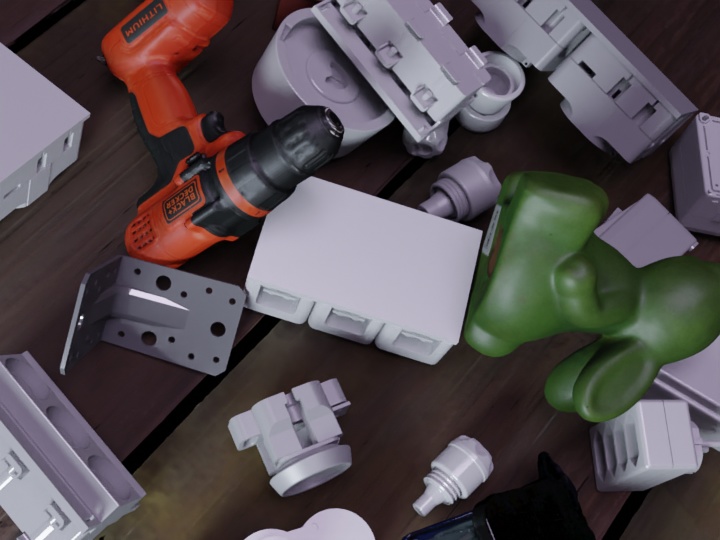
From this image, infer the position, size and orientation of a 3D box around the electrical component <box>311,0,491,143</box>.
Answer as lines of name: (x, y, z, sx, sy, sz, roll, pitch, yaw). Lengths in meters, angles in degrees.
electrical component: (0.033, -0.164, 0.787, 0.121, 0.063, 0.079, 51, 47, 0)

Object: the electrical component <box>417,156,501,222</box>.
electrical component: (0.073, -0.056, 0.816, 0.062, 0.043, 0.043, -31, 78, -21)

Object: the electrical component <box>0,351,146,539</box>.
electrical component: (-0.201, 0.117, 0.669, 0.063, 0.079, 0.121, -43, 81, 6)

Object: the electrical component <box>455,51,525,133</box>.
electrical component: (0.101, -0.139, 0.850, 0.045, 0.055, 0.045, 5, 67, -11)

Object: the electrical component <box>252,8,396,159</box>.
electrical component: (-0.030, -0.135, 0.811, 0.108, 0.060, 0.108, 18, 55, -27)

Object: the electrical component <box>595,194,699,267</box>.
electrical component: (0.203, -0.013, 0.817, 0.096, 0.061, 0.061, -39, 81, -23)

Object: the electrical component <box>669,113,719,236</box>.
electrical component: (0.289, -0.078, 0.867, 0.062, 0.061, 0.096, 10, 58, -9)

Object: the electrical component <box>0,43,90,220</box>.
electrical component: (-0.286, -0.069, 0.715, 0.105, 0.060, 0.186, 38, 54, 4)

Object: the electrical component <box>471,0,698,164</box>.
electrical component: (0.171, -0.169, 0.845, 0.186, 0.060, 0.105, 48, 24, 9)

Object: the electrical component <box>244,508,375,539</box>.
electrical component: (-0.055, 0.187, 0.670, 0.138, 0.073, 0.052, -13, 72, -17)

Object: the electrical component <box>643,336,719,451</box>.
electrical component: (0.253, 0.073, 0.795, 0.113, 0.057, 0.078, 31, 65, 1)

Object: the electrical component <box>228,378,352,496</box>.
electrical component: (-0.040, 0.113, 0.714, 0.078, 0.058, 0.057, -19, 70, -19)

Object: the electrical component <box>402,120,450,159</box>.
electrical component: (0.054, -0.120, 0.843, 0.035, 0.035, 0.061, 14, 63, -7)

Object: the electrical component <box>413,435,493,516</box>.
electrical component: (0.061, 0.144, 0.736, 0.061, 0.035, 0.035, -41, 81, -21)

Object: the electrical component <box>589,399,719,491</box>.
electrical component: (0.214, 0.123, 0.751, 0.076, 0.083, 0.047, 2, 68, -12)

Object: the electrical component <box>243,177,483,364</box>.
electrical component: (0.000, 0.000, 0.766, 0.150, 0.061, 0.089, 17, 65, -5)
